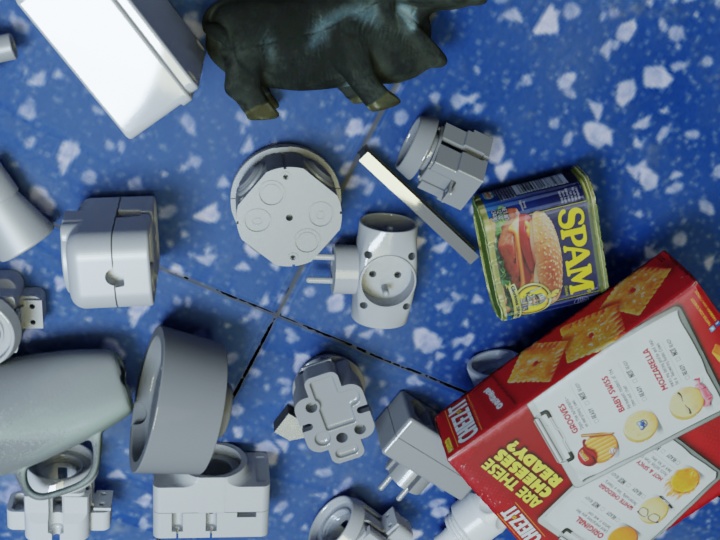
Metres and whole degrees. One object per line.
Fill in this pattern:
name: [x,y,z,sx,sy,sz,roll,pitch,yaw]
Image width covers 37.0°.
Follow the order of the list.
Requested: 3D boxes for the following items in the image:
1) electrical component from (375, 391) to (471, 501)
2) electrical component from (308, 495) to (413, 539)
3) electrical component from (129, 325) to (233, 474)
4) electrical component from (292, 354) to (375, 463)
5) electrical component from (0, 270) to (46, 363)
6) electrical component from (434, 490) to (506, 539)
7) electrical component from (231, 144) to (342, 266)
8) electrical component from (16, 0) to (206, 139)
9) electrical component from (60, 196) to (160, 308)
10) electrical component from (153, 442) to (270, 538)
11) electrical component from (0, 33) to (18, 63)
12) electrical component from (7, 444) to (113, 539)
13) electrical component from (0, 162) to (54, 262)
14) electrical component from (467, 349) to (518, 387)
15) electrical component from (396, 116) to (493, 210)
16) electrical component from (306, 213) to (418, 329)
electrical component: [0.046,0.155,0.868,0.083,0.047,0.075,34,105,-19]
electrical component: [-0.004,0.222,0.884,0.078,0.058,0.057,-44,114,11]
electrical component: [-0.128,0.099,0.791,0.060,0.108,0.108,12,111,-19]
electrical component: [-0.022,0.100,0.830,0.058,0.057,0.078,-18,114,0]
electrical component: [-0.269,0.035,0.770,0.078,0.057,0.058,1,113,-8]
electrical component: [0.091,0.213,0.901,0.062,0.043,0.043,-40,112,11]
electrical component: [-0.052,-0.046,0.768,0.080,0.051,0.080,-3,113,-6]
electrical component: [-0.153,-0.152,0.679,0.056,0.108,0.108,-33,113,10]
electrical component: [-0.172,-0.013,0.741,0.059,0.095,0.053,-3,113,-6]
electrical component: [-0.118,0.174,0.852,0.089,0.050,0.055,1,113,-8]
electrical component: [-0.258,-0.141,0.705,0.062,0.043,0.043,-13,114,-4]
electrical component: [-0.232,0.170,0.832,0.078,0.058,0.057,3,115,-9]
electrical component: [-0.250,-0.044,0.749,0.044,0.044,0.065,-30,108,5]
electrical component: [0.111,0.097,0.853,0.045,0.045,0.055,-12,114,-2]
electrical component: [0.059,-0.080,0.768,0.055,0.066,0.048,24,142,-9]
electrical component: [0.000,0.000,0.798,0.079,0.044,0.077,2,112,-8]
